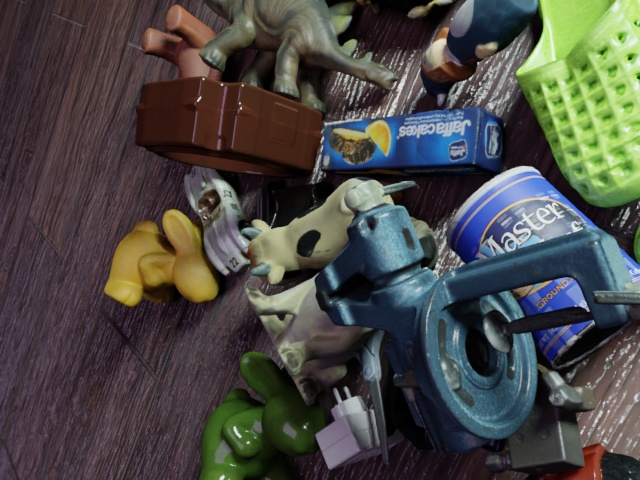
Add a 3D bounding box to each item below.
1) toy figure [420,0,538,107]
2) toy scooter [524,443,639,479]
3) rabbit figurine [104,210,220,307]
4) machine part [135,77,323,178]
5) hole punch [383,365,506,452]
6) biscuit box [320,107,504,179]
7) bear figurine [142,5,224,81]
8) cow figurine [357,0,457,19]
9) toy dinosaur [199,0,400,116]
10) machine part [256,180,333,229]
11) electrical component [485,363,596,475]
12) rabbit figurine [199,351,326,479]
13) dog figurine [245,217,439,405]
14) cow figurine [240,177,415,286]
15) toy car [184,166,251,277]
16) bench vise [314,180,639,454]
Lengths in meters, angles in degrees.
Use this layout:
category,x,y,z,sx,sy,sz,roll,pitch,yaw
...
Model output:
category,x,y,z,sx,sy,sz,roll,pitch,yaw
toy figure,0.145,-0.195,0.536,0.064,0.058,0.154,-52,8,-30
toy scooter,0.202,0.256,0.425,0.135,0.075,0.184,-17,76,40
rabbit figurine,-0.223,0.040,0.838,0.173,0.121,0.162,15,84,29
machine part,-0.114,-0.135,0.688,0.202,0.201,0.087,12,93,42
hole punch,0.122,0.135,0.520,0.116,0.092,0.142,-174,90,-75
biscuit box,0.094,-0.101,0.588,0.203,0.062,0.059,4,87,43
bear figurine,-0.209,-0.237,0.844,0.120,0.132,0.196,-10,70,45
cow figurine,0.091,-0.301,0.625,0.168,0.068,0.098,11,96,43
toy dinosaur,-0.072,-0.310,0.752,0.472,0.105,0.198,33,98,31
machine part,-0.040,-0.047,0.718,0.139,0.039,0.084,-5,74,43
electrical component,0.168,0.143,0.431,0.102,0.045,0.078,-33,39,51
rabbit figurine,-0.051,0.218,0.638,0.170,0.121,0.159,-34,44,39
dog figurine,0.039,0.071,0.563,0.190,0.172,0.121,-28,69,-11
cow figurine,-0.001,-0.002,0.615,0.195,0.127,0.085,-33,59,31
toy car,-0.150,-0.039,0.802,0.073,0.056,0.202,-43,57,29
bench vise,0.108,0.040,0.377,0.241,0.129,0.223,-25,76,50
